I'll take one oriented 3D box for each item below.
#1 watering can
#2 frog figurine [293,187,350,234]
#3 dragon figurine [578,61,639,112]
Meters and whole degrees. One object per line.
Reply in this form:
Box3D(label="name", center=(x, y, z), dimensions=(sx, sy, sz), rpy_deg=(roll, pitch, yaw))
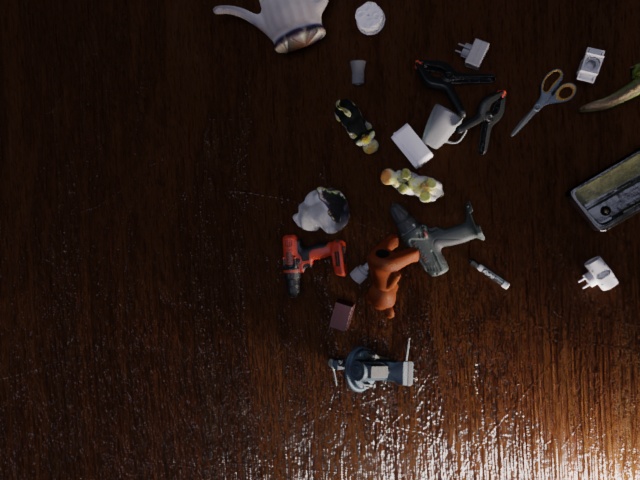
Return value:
Box3D(label="watering can", center=(-0.124, -0.637, 1.467), dimensions=(0.346, 0.104, 0.225), rpy_deg=(-17, 89, 14))
Box3D(label="frog figurine", center=(0.004, -0.074, 1.471), dimensions=(0.137, 0.125, 0.157), rpy_deg=(50, 139, -1))
Box3D(label="dragon figurine", center=(0.823, -0.384, 1.166), dimensions=(0.408, 0.244, 0.122), rpy_deg=(-25, 92, 12))
